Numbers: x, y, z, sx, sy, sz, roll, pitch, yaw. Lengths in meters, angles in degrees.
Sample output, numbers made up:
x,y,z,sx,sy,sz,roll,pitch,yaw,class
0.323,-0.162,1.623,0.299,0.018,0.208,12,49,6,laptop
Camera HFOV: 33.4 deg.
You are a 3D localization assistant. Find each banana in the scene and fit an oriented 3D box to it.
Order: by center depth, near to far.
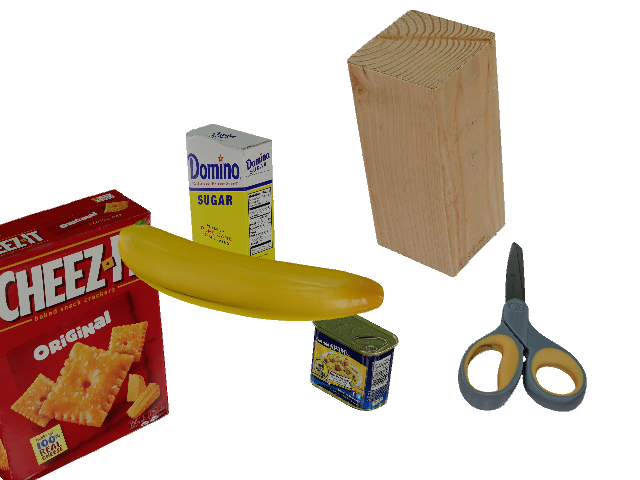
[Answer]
x,y,z,sx,sy,sz,roll,pitch,yaw,class
-0.060,0.018,0.675,0.198,0.037,0.069,16,34,27,banana

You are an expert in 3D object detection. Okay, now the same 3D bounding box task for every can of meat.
x,y,z,sx,sy,sz,roll,pitch,yaw,class
0.037,0.139,1.237,0.102,0.084,0.057,25,32,36,can of meat

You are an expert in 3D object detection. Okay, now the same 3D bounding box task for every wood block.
x,y,z,sx,sy,sz,roll,pitch,yaw,class
0.097,-0.082,0.930,0.091,0.206,0.090,25,54,34,wood block

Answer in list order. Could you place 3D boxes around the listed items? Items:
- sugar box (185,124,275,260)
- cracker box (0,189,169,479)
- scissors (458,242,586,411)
x,y,z,sx,sy,sz,roll,pitch,yaw,class
-0.091,-0.023,1.087,0.048,0.176,0.093,-24,30,-39,sugar box
-0.219,0.083,0.918,0.163,0.214,0.072,-22,33,-36,cracker box
0.161,0.063,0.789,0.096,0.016,0.201,16,36,19,scissors
